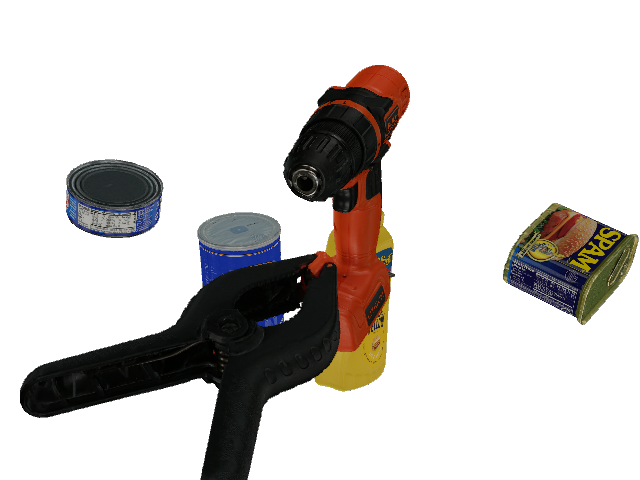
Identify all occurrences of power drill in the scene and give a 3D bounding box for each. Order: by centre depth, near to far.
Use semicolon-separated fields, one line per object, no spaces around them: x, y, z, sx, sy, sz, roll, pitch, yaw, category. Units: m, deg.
0.017;-0.016;0.766;0.057;0.188;0.184;14;31;16;power drill

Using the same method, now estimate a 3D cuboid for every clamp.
-0.039;0.061;0.502;0.120;0.039;0.171;35;49;30;clamp

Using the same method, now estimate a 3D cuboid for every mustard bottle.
0.036;0.043;1.040;0.058;0.192;0.096;12;17;30;mustard bottle

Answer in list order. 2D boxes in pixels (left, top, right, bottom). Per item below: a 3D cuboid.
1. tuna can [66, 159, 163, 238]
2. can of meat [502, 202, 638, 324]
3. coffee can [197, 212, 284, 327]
-0.186;-0.038;0.962;0.086;0.034;0.086;7;32;-5;tuna can
0.229;0.018;0.981;0.084;0.057;0.101;28;47;29;can of meat
-0.098;0.048;1.339;0.103;0.140;0.103;-2;25;1;coffee can
